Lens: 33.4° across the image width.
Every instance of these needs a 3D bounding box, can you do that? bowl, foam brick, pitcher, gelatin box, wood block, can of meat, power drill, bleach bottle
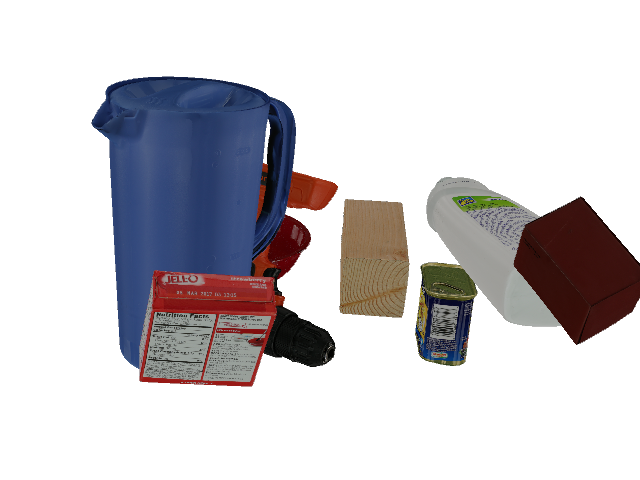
[{"bbox_3d":[-0.094,0.015,1.320,0.162,0.055,0.162,3,25,-2],"label":"bowl"},{"bbox_3d":[0.179,0.020,0.738,0.051,0.078,0.053,-24,-30,-16],"label":"foam brick"},{"bbox_3d":[-0.106,-0.014,0.909,0.149,0.243,0.145,6,20,4],"label":"pitcher"},{"bbox_3d":[-0.070,0.054,0.650,0.073,0.030,0.089,4,-38,-13],"label":"gelatin box"},{"bbox_3d":[0.076,0.022,1.550,0.091,0.090,0.206,4,25,-1],"label":"wood block"},{"bbox_3d":[0.137,0.081,1.182,0.057,0.084,0.102,5,18,0],"label":"can of meat"},{"bbox_3d":[-0.046,0.021,1.087,0.185,0.188,0.057,19,3,28],"label":"power drill"},{"bbox_3d":[0.169,-0.005,1.005,0.102,0.068,0.251,-1,23,-14],"label":"bleach bottle"}]
